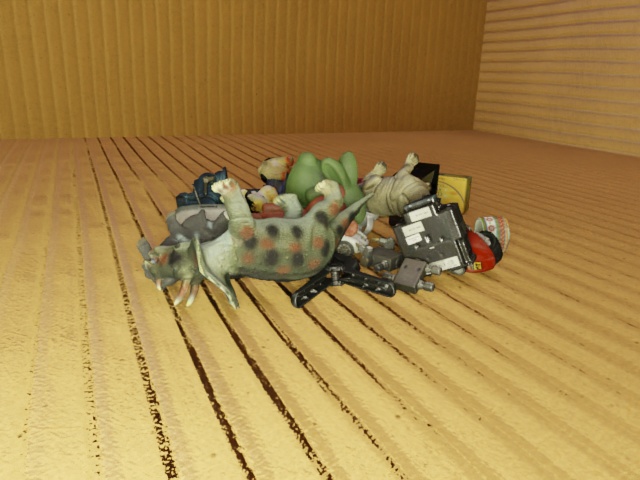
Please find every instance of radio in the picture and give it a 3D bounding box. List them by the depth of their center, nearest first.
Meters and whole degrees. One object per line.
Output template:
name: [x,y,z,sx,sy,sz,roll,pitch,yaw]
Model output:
radio: [0.237,-0.114,1.334,0.073,0.131,0.229,10,19,22]

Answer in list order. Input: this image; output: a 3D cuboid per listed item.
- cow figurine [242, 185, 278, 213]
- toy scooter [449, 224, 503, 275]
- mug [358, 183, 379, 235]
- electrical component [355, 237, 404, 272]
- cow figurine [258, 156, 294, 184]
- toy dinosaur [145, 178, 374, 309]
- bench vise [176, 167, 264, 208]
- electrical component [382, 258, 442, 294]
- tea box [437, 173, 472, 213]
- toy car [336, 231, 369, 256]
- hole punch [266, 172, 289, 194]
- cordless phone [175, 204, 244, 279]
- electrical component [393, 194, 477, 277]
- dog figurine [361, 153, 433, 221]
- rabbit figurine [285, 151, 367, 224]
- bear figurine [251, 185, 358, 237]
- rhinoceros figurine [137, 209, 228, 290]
cow figurine: [-0.168,-0.059,1.131,0.167,0.068,0.098,-27,16,17]
toy scooter: [0.245,0.013,1.019,0.135,0.075,0.184,-24,35,-11]
mug: [0.096,-0.058,1.212,0.081,0.109,0.107,-1,-25,-21]
electrical component: [0.114,0.026,1.016,0.102,0.045,0.078,-15,22,-42]
cow figurine: [-0.100,-0.148,1.407,0.127,0.085,0.194,8,-17,23]
toy dinosaur: [-0.062,0.006,0.855,0.405,0.192,0.131,-4,-9,-25]
bench vise: [-0.217,-0.103,1.287,0.241,0.128,0.224,-5,21,-7]
electrical component: [0.154,0.058,0.908,0.094,0.021,0.063,11,52,30]
tea box: [0.318,-0.133,1.460,0.170,0.098,0.068,8,16,26]
toy car: [-0.002,-0.003,1.080,0.202,0.056,0.073,5,17,12]
hole punch: [-0.096,-0.084,1.219,0.092,0.142,0.115,9,5,18]
cordless phone: [-0.201,0.015,0.992,0.147,0.088,0.184,-2,37,-12]
electrical component: [0.196,-0.008,0.936,0.115,0.134,0.058,-17,7,26]
dog figurine: [0.149,-0.070,1.062,0.172,0.121,0.191,-31,25,24]
rabbit figurine: [0.029,-0.103,1.089,0.170,0.159,0.121,30,36,26]
bear figurine: [-0.032,-0.023,0.985,0.196,0.120,0.132,-16,9,5]
rhinoceros figurine: [-0.217,0.004,0.911,0.112,0.073,0.190,30,51,22]
